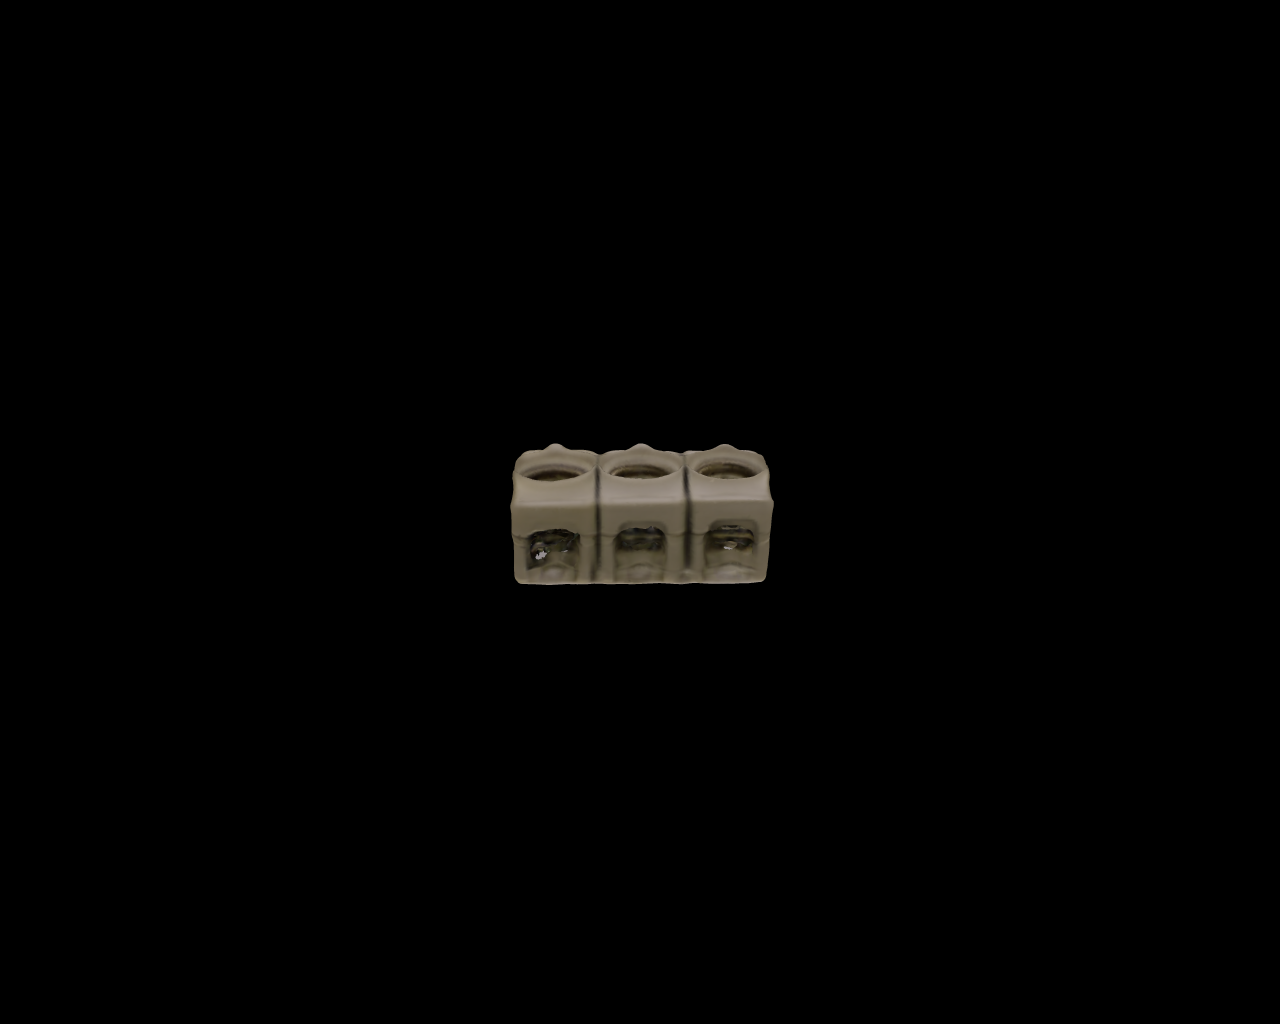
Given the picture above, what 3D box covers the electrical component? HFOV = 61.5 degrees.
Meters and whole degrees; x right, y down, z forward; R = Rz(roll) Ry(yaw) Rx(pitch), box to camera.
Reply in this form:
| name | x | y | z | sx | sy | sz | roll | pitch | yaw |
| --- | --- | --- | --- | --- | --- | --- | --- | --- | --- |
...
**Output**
| name | x | y | z | sx | sy | sz | roll | pitch | yaw |
| --- | --- | --- | --- | --- | --- | --- | --- | --- | --- |
| electrical component | 0.001 | -0.003 | 0.650 | 0.150 | 0.061 | 0.090 | 0 | 24 | 0 |
